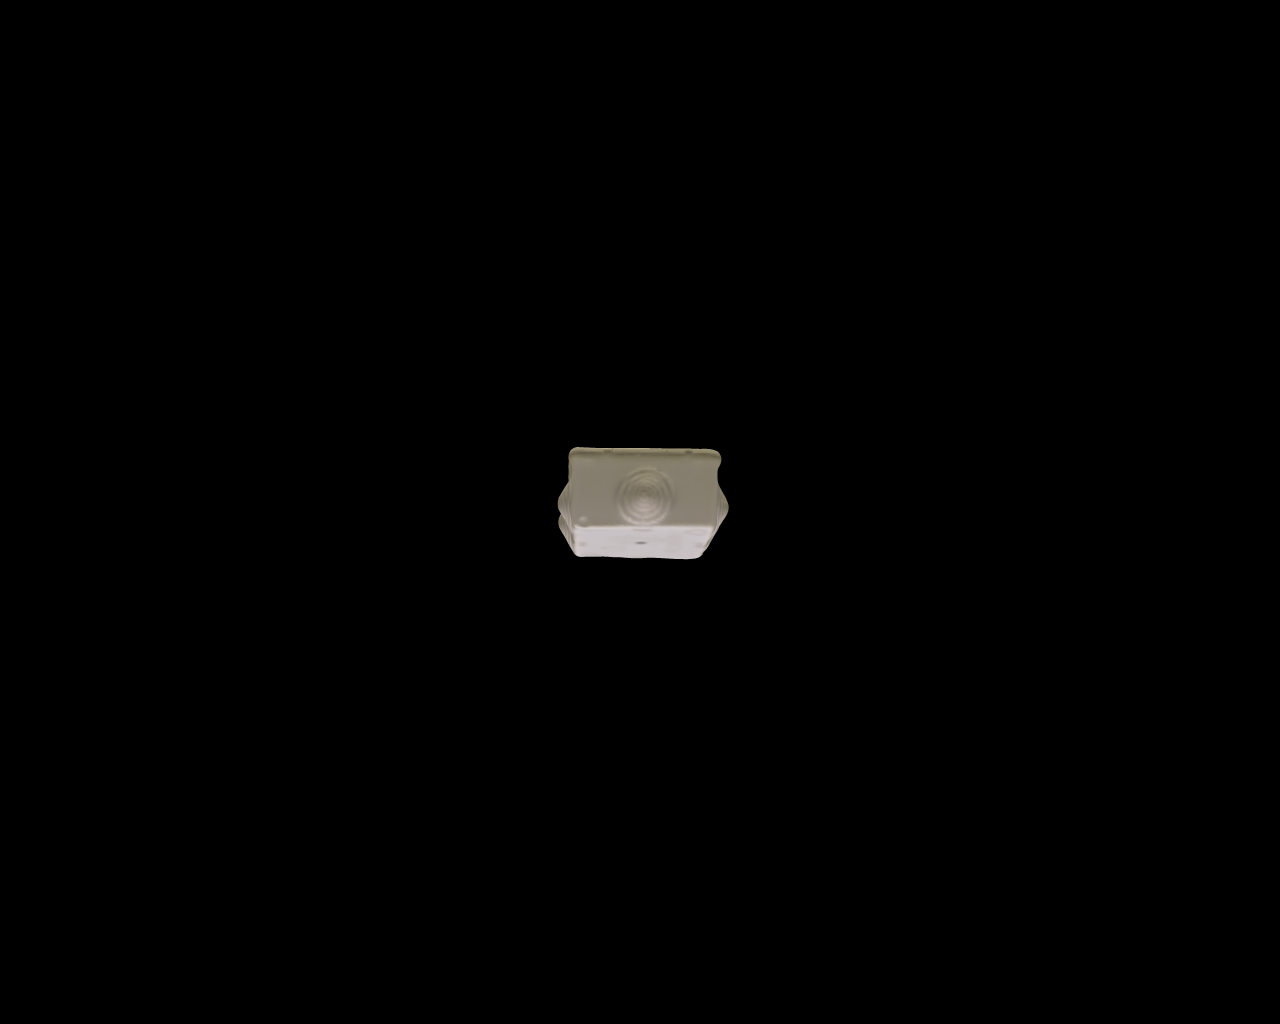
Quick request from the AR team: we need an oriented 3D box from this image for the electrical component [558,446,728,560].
[{"bbox_3d":[0.001,-0.003,0.650,0.100,0.048,0.099,1,-15,-4],"label":"electrical component"}]
